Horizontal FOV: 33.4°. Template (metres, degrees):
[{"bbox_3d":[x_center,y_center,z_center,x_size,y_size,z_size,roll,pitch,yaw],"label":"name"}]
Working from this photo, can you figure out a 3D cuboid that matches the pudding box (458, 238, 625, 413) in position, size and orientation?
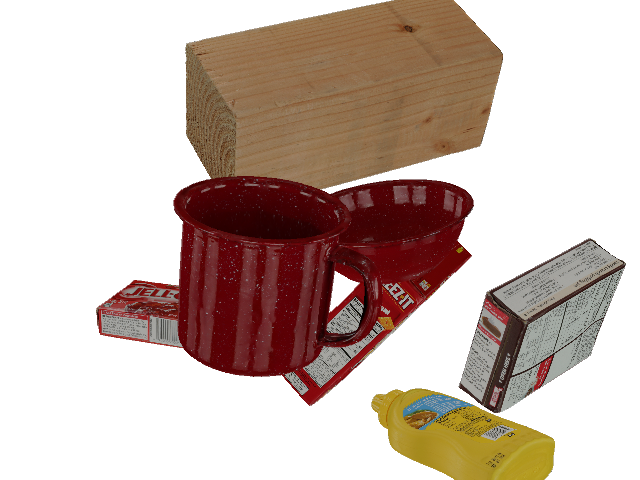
[{"bbox_3d":[0.153,0.058,0.736,0.113,0.090,0.039,-25,48,-36],"label":"pudding box"}]

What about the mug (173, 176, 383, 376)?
[{"bbox_3d":[-0.023,0.022,0.567,0.117,0.081,0.093,14,24,17],"label":"mug"}]

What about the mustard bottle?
[{"bbox_3d":[0.123,0.187,1.033,0.096,0.058,0.192,-17,25,-40],"label":"mustard bottle"}]

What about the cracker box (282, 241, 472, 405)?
[{"bbox_3d":[0.062,0.082,1.260,0.214,0.072,0.164,-47,-7,30],"label":"cracker box"}]

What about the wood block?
[{"bbox_3d":[0.015,-0.104,0.770,0.205,0.090,0.091,-16,51,-21],"label":"wood block"}]

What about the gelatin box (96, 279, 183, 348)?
[{"bbox_3d":[-0.142,0.063,0.945,0.089,0.030,0.073,7,19,16],"label":"gelatin box"}]

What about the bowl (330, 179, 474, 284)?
[{"bbox_3d":[0.061,-0.004,0.968,0.162,0.055,0.162,-9,21,3],"label":"bowl"}]
